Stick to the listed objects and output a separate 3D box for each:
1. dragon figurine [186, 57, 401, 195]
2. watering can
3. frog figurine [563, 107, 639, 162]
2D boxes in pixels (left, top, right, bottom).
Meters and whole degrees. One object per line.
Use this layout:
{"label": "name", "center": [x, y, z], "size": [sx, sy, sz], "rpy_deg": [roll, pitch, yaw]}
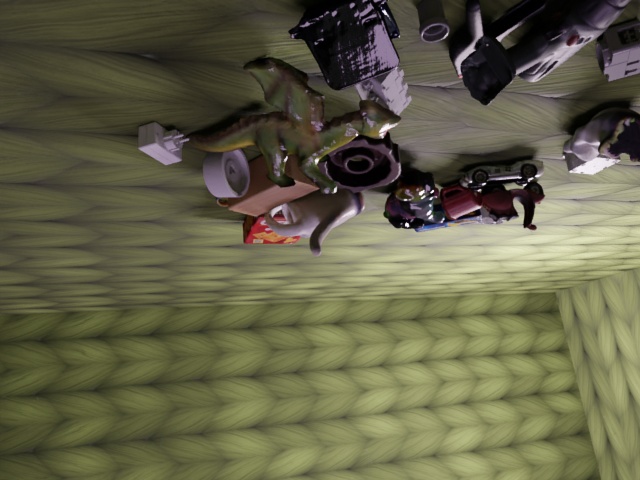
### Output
{"label": "dragon figurine", "center": [-0.069, -0.210, 0.882], "size": [0.411, 0.125, 0.237], "rpy_deg": [12, 141, 10]}
{"label": "watering can", "center": [0.004, -0.058, 1.154], "size": [0.226, 0.102, 0.351], "rpy_deg": [-24, -154, -16]}
{"label": "frog figurine", "center": [0.600, -0.223, 1.092], "size": [0.137, 0.121, 0.161], "rpy_deg": [-12, -161, -6]}
